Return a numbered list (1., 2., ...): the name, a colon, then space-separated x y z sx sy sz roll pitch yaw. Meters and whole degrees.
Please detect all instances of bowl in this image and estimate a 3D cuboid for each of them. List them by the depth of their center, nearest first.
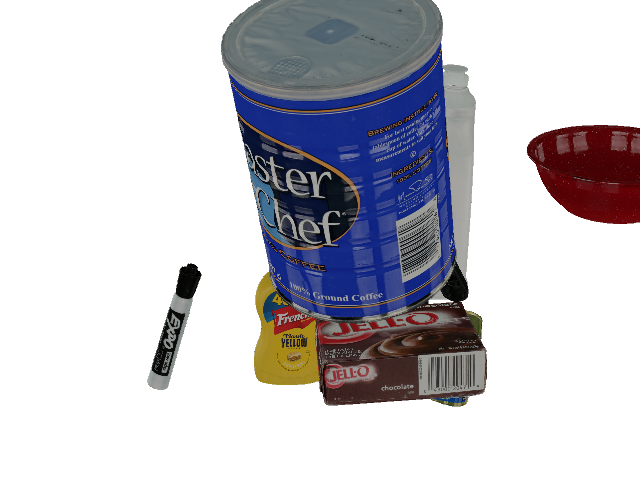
1. bowl: 0.272 -0.058 0.994 0.162 0.055 0.162 -1 25 0

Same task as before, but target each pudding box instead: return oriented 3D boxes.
1. pudding box: 0.054 0.078 0.753 0.113 0.039 0.090 -2 19 -3

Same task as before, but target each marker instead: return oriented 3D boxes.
1. marker: -0.125 0.074 0.919 0.020 0.121 0.020 16 22 -7

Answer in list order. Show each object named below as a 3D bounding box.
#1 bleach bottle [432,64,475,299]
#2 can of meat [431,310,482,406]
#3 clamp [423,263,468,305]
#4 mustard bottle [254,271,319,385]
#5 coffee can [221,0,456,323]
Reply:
1. bleach bottle: 0.137 -0.067 1.185 0.068 0.251 0.102 0 25 -10
2. can of meat: 0.161 0.142 1.299 0.057 0.084 0.102 10 22 6
3. clamp: 0.082 -0.003 0.923 0.039 0.171 0.120 -12 16 25
4. mustard bottle: -0.035 0.089 1.368 0.096 0.192 0.058 0 20 -7
5. coffee can: 0.014 -0.044 0.532 0.103 0.140 0.103 -6 39 5
